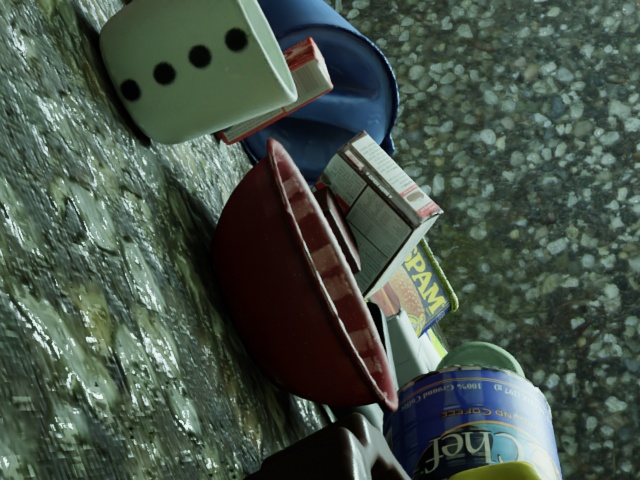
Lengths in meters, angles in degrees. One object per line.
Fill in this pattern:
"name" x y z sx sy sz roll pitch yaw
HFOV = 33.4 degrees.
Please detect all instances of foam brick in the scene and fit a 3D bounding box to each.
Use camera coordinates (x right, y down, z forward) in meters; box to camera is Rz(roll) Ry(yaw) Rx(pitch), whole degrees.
"foam brick" -0.005 0.001 0.782 0.051 0.053 0.078 63 7 -14

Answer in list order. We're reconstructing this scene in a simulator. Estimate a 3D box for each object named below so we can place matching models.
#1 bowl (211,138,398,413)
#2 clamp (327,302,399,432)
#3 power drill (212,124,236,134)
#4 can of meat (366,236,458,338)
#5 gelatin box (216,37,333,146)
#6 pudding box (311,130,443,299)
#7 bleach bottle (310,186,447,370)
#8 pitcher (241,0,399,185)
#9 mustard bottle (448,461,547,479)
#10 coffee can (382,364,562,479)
"bowl" -0.015 0.029 0.580 0.162 0.055 0.162 63 7 -14
"clamp" 0.042 0.120 0.703 0.120 0.039 0.171 -35 103 -60
"power drill" -0.098 -0.164 0.649 0.184 0.057 0.187 -111 176 -65
"can of meat" 0.059 0.045 0.927 0.058 0.083 0.102 -3 -59 58
"gelatin box" -0.037 -0.109 0.773 0.030 0.089 0.073 60 8 -20
"pudding box" 0.032 -0.016 0.837 0.090 0.039 0.114 46 -39 11
"bleach bottle" 0.052 0.056 1.003 0.250 0.068 0.102 59 7 -27
"pitcher" -0.027 -0.157 0.944 0.243 0.145 0.149 -110 -168 -65
"mustard bottle" 0.094 0.159 0.432 0.191 0.058 0.096 51 27 -57
"coffee can" 0.086 0.154 0.588 0.140 0.103 0.102 -87 153 -52
